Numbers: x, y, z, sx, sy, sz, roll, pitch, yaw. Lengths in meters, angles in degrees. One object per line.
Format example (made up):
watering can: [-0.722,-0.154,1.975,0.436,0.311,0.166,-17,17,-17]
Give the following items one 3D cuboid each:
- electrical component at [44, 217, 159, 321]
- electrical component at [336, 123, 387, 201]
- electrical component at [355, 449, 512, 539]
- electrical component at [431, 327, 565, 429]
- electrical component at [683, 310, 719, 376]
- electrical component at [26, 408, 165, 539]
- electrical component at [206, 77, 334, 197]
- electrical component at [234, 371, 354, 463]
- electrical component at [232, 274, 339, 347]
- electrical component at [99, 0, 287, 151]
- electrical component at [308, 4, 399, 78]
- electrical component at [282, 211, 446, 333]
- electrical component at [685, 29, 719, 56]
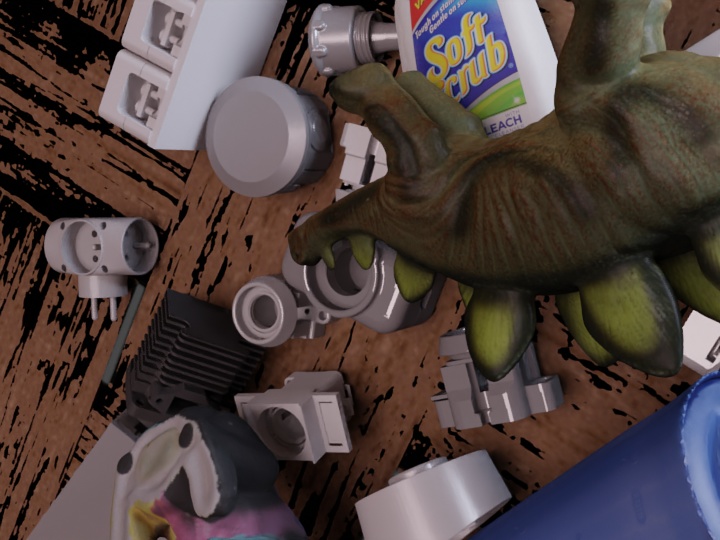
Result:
electrical component: [-0.197,0.000,0.820,0.077,0.044,0.079,1,95,28]
electrical component: [0.012,-0.061,0.701,0.066,0.048,0.055,18,96,26]
electrical component: [0.047,0.154,0.672,0.099,0.099,0.064,-30,74,27]
electrical component: [0.081,0.062,0.667,0.078,0.058,0.057,-14,91,28]
electrical component: [0.221,0.021,0.591,0.056,0.050,0.089,34,109,22]
electrical component: [-0.174,0.178,0.804,0.089,0.061,0.150,39,112,1]
electrical component: [-0.061,-0.090,0.734,0.080,0.051,0.080,3,95,28]
electrical component: [-0.040,0.098,0.731,0.081,0.064,0.042,-4,106,28]
electrical component: [-0.055,0.027,0.739,0.066,0.055,0.048,13,101,27]
electrical component: [-0.111,-0.162,0.733,0.062,0.089,0.150,30,108,23]
electrical component: [0.000,-0.151,0.701,0.062,0.048,0.048,2,95,21]
electrical component: [0.000,0.000,0.704,0.095,0.059,0.053,27,107,24]
electrical component: [0.203,-0.084,0.583,0.047,0.066,0.076,-32,79,27]
